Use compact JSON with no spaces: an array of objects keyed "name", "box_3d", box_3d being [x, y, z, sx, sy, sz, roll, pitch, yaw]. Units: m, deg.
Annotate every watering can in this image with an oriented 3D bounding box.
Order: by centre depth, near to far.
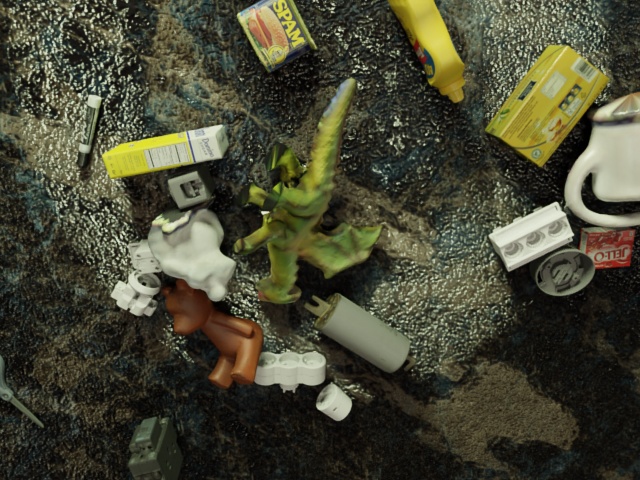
[{"name":"watering can","box_3d":[0.573,-0.142,0.850,0.347,0.105,0.221,-13,109,2]}]

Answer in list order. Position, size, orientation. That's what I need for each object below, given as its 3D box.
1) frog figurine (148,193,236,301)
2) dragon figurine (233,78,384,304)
[{"name":"frog figurine","box_3d":[-0.203,0.022,0.849,0.122,0.140,0.157,-12,114,17]},{"name":"dragon figurine","box_3d":[0.003,-0.044,0.875,0.240,0.125,0.406,32,107,-31]}]
